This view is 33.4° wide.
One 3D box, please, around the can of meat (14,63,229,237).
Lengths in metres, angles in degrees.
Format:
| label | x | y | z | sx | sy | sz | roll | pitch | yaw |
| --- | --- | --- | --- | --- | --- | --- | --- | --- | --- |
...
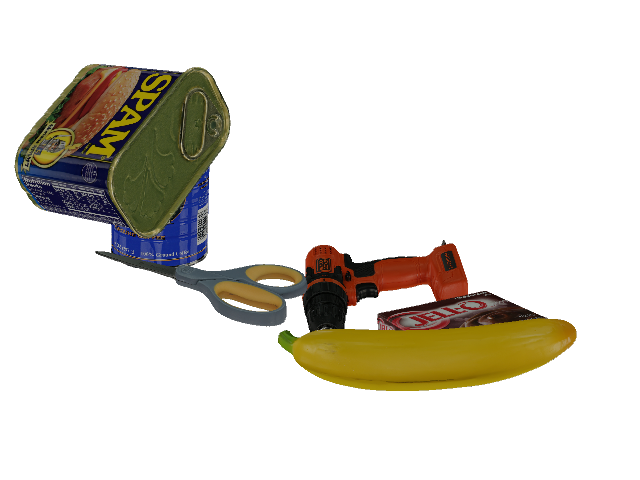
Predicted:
| label | x | y | z | sx | sy | sz | roll | pitch | yaw |
| --- | --- | --- | --- | --- | --- | --- | --- | --- | --- |
| can of meat | -0.116 | -0.056 | 0.620 | 0.084 | 0.102 | 0.057 | 11 | -36 | 33 |

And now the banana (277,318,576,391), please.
| label | x | y | z | sx | sy | sz | roll | pitch | yaw |
| --- | --- | --- | --- | --- | --- | --- | --- | --- | --- |
| banana | 0.068 | 0.069 | 0.682 | 0.198 | 0.037 | 0.069 | 0 | 26 | 4 |

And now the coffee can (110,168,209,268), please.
| label | x | y | z | sx | sy | sz | roll | pitch | yaw |
| --- | --- | --- | --- | --- | --- | --- | --- | --- | --- |
| coffee can | -0.165 | -0.054 | 1.099 | 0.103 | 0.140 | 0.103 | 3 | 23 | -2 |

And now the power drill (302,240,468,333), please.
| label | x | y | z | sx | sy | sz | roll | pitch | yaw |
| --- | --- | --- | --- | --- | --- | --- | --- | --- | --- |
| power drill | 0.072 | 0.056 | 1.229 | 0.187 | 0.057 | 0.184 | -2 | 28 | 0 |

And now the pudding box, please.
| label | x | y | z | sx | sy | sz | roll | pitch | yaw |
| --- | --- | --- | --- | --- | --- | --- | --- | --- | --- |
| pudding box | 0.116 | 0.078 | 0.882 | 0.113 | 0.039 | 0.090 | -8 | 17 | -25 |

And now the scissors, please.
| label | x | y | z | sx | sy | sz | roll | pitch | yaw |
| --- | --- | --- | --- | --- | --- | --- | --- | --- | --- |
| scissors | -0.096 | 0.027 | 0.926 | 0.202 | 0.016 | 0.096 | 22 | 32 | 37 |
